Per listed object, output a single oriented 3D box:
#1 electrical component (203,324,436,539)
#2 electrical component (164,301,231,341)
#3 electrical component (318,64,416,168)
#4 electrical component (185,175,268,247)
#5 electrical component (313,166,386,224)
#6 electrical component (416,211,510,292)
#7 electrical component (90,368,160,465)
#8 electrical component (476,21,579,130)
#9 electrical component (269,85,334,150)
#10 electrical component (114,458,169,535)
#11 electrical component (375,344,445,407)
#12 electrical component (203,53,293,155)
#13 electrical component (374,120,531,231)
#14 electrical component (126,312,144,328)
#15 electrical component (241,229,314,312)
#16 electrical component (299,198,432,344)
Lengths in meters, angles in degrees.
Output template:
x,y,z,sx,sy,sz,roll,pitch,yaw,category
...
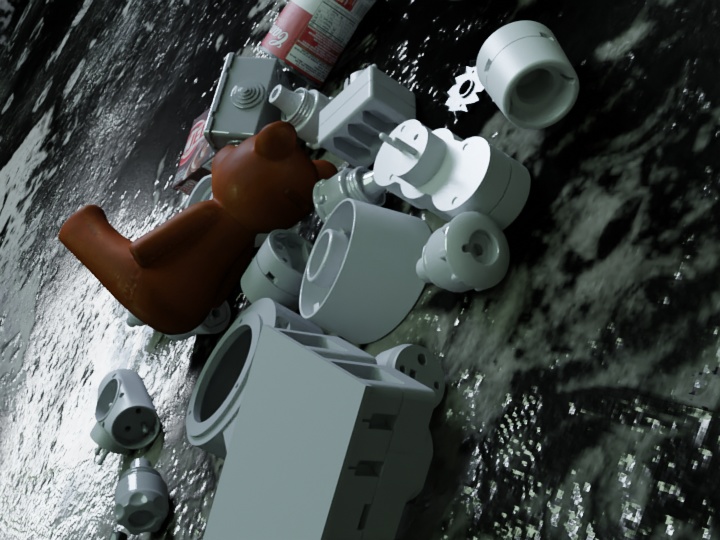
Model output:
x,y,z,sx,sy,sz,roll,pitch,yaw,category
-0.029,0.138,0.614,0.105,0.060,0.186,25,101,52,electrical component
-0.144,0.040,0.948,0.065,0.044,0.044,-7,59,50,electrical component
0.006,-0.132,0.852,0.066,0.047,0.076,-37,37,36,electrical component
-0.122,-0.051,0.975,0.089,0.056,0.050,-10,57,55,electrical component
-0.001,-0.057,0.803,0.062,0.048,0.048,-30,41,32,electrical component
0.059,-0.007,0.665,0.062,0.048,0.048,-24,46,57,electrical component
-0.220,0.140,0.976,0.079,0.044,0.077,-58,29,7,electrical component
0.107,-0.121,0.678,0.055,0.055,0.047,-48,36,23,electrical component
-0.049,-0.136,0.925,0.048,0.062,0.048,-38,37,35,electrical component
-0.178,0.181,0.877,0.043,0.043,0.062,-49,30,21,electrical component
0.019,0.072,0.659,0.055,0.045,0.045,-26,45,46,electrical component
-0.093,-0.132,0.960,0.048,0.099,0.099,6,66,16,electrical component
0.045,-0.070,0.709,0.052,0.074,0.138,-61,29,1,electrical component
-0.203,0.033,1.045,0.078,0.040,0.040,-38,37,36,electrical component
-0.059,0.004,0.831,0.047,0.055,0.055,-51,31,27,electrical component
0.000,0.000,0.755,0.099,0.064,0.099,-56,21,36,electrical component
